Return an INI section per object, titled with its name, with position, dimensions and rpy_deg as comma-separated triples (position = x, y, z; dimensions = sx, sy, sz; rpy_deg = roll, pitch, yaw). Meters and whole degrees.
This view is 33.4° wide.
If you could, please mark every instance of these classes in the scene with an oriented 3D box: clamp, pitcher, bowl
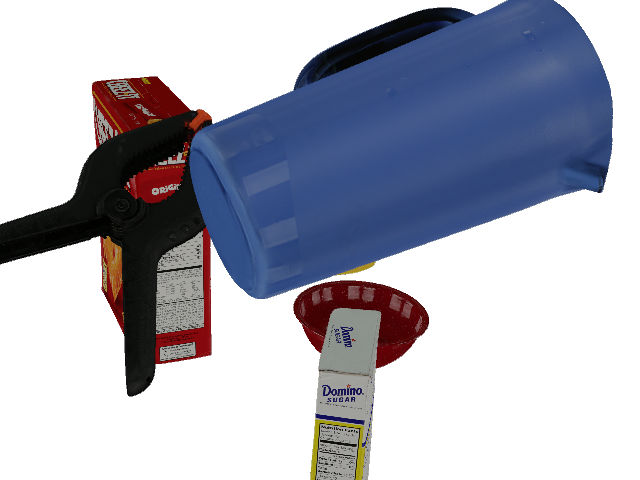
[clamp]
position = -0.126, -0.005, 0.708
dimensions = 0.165, 0.209, 0.036
rpy_deg = 36, -30, 13
[pitcher]
position = 0.043, -0.062, 0.667
dimensions = 0.242, 0.145, 0.149
rpy_deg = -21, 9, -15
[bowl]
position = 0.046, 0.107, 1.272
dimensions = 0.162, 0.055, 0.162
rpy_deg = 4, 24, -2

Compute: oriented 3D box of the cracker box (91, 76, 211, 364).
[cracker box]
position = -0.153, -0.021, 0.950
dimensions = 0.072, 0.214, 0.164
rpy_deg = -8, 26, -21

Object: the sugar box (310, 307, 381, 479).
[sugar box]
position = 0.017, 0.150, 0.838
dimensions = 0.048, 0.176, 0.093
rpy_deg = 4, 27, 6

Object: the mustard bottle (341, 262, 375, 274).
[mustard bottle]
position = 0.018, -0.061, 1.101
dimensions = 0.096, 0.192, 0.058
rpy_deg = -5, 21, -24
